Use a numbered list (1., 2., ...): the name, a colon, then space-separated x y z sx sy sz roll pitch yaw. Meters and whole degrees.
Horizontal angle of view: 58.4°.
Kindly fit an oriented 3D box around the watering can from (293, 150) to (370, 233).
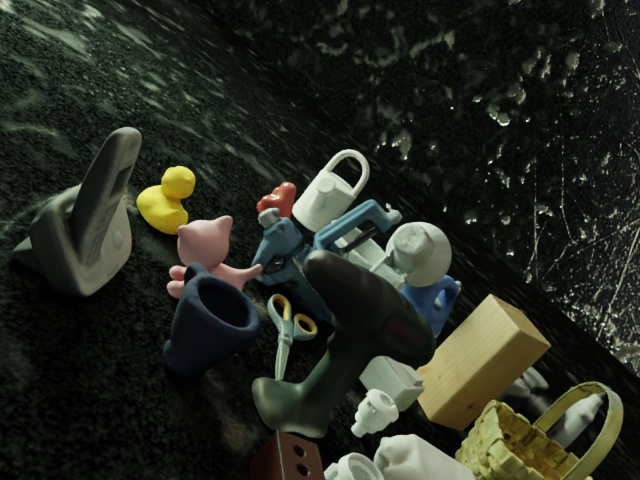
1. watering can: 0.032 -0.110 1.266 0.101 0.194 0.173 36 18 -11

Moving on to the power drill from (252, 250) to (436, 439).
1. power drill: 0.020 0.124 0.646 0.230 0.208 0.075 24 23 -38

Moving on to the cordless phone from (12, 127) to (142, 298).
1. cordless phone: -0.223 -0.042 0.608 0.094 0.185 0.147 35 18 -11

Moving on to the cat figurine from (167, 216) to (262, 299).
1. cat figurine: -0.135 0.026 0.727 0.128 0.117 0.067 31 19 -23

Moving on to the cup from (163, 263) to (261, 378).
1. cup: -0.131 0.091 0.615 0.092 0.095 0.117 13 31 -54

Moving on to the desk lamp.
1. desk lamp: 0.129 0.058 1.016 0.117 0.213 0.204 45 19 19

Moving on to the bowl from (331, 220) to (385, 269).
1. bowl: 0.069 0.039 1.173 0.168 0.074 0.167 35 18 -13

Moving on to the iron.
1. iron: 0.229 0.123 1.175 0.118 0.141 0.259 49 20 28

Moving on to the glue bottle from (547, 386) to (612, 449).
1. glue bottle: 0.503 0.347 1.119 0.037 0.173 0.078 40 18 4

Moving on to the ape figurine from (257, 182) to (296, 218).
1. ape figurine: -0.079 -0.075 1.127 0.078 0.092 0.076 23 24 -41

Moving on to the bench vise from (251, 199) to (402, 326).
1. bench vise: 0.010 0.009 0.889 0.208 0.219 0.121 31 19 -23

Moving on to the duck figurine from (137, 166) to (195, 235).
1. duck figurine: -0.216 -0.066 0.844 0.078 0.086 0.104 25 23 -38

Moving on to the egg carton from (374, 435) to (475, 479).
1. egg carton: 0.129 0.298 0.668 0.150 0.069 0.107 35 18 -13

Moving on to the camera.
1. camera: 0.403 0.314 1.122 0.136 0.100 0.144 49 20 28
